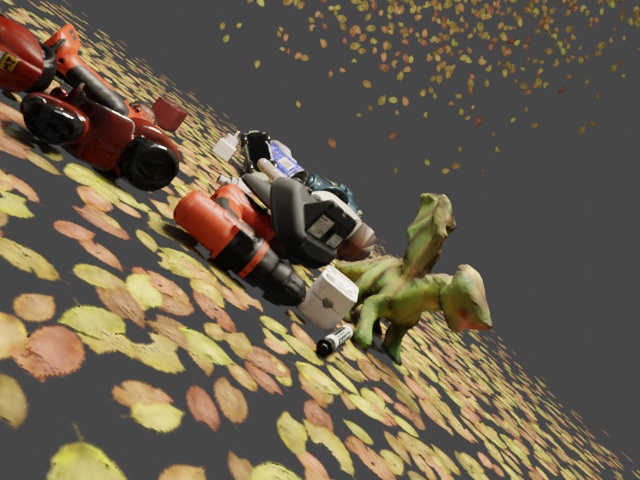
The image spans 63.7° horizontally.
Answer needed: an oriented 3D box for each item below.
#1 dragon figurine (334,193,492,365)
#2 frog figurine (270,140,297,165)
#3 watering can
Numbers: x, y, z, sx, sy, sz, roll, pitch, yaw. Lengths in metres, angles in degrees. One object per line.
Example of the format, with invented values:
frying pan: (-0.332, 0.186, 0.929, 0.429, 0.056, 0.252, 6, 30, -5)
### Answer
dragon figurine: (0.126, 0.037, 0.783, 0.121, 0.241, 0.417, 30, 12, -23)
frog figurine: (-0.122, -0.239, 1.598, 0.138, 0.122, 0.159, 20, 6, 39)
watering can: (0.004, -0.061, 1.202, 0.343, 0.103, 0.228, 32, 11, -47)
